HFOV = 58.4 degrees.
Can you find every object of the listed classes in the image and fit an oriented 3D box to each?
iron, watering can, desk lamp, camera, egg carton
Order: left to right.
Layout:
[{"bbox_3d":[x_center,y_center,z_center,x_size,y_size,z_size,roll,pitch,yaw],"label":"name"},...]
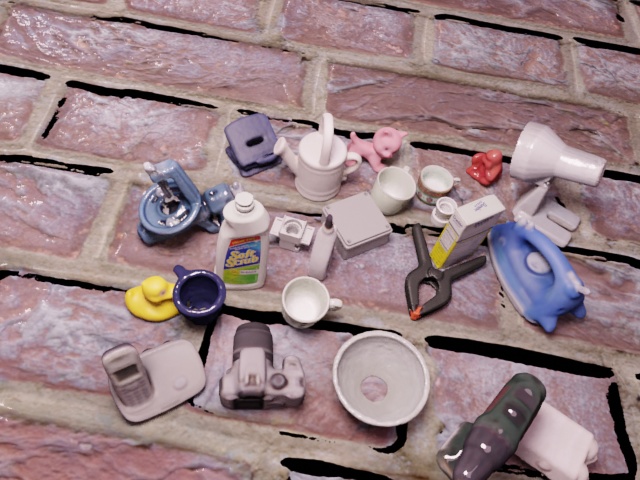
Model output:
[{"bbox_3d":[-0.097,0.208,0.968,0.143,0.101,0.136,1,58,-7],"label":"camera"},{"bbox_3d":[-0.003,-0.173,1.167,0.173,0.194,0.100,-15,60,-16],"label":"watering can"},{"bbox_3d":[0.422,0.041,1.118,0.119,0.141,0.258,-19,62,-18],"label":"iron"},{"bbox_3d":[0.386,0.342,0.964,0.150,0.069,0.107,33,59,13],"label":"egg carton"},{"bbox_3d":[0.478,-0.122,1.186,0.203,0.213,0.118,33,59,13],"label":"desk lamp"}]

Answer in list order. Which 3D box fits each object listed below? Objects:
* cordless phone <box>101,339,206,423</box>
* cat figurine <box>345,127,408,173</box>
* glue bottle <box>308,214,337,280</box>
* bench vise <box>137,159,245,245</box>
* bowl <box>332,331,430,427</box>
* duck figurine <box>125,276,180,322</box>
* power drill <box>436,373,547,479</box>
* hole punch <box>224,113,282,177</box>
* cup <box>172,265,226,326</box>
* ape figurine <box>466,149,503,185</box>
[{"bbox_3d":[-0.261,0.201,0.900,0.148,0.185,0.094,-25,64,-21],"label":"cordless phone"},{"bbox_3d":[0.123,-0.210,1.253,0.128,0.118,0.067,9,57,-1],"label":"cat figurine"},{"bbox_3d":[0.010,0.004,1.069,0.037,0.173,0.078,18,57,5],"label":"glue bottle"},{"bbox_3d":[-0.250,-0.092,1.068,0.208,0.220,0.121,-34,67,-25],"label":"bench vise"},{"bbox_3d":[0.100,0.246,0.984,0.167,0.075,0.167,3,57,-5],"label":"bowl"},{"bbox_3d":[-0.297,0.096,1.022,0.104,0.086,0.077,2,57,-6],"label":"duck figurine"},{"bbox_3d":[0.254,0.311,0.883,0.075,0.208,0.230,40,61,17],"label":"power drill"},{"bbox_3d":[-0.141,-0.206,1.232,0.109,0.091,0.101,-26,64,-22],"label":"hole punch"},{"bbox_3d":[-0.220,0.104,1.021,0.092,0.095,0.117,-37,68,-26],"label":"cup"},{"bbox_3d":[0.376,-0.168,1.275,0.076,0.092,0.078,4,57,-4],"label":"ape figurine"}]
